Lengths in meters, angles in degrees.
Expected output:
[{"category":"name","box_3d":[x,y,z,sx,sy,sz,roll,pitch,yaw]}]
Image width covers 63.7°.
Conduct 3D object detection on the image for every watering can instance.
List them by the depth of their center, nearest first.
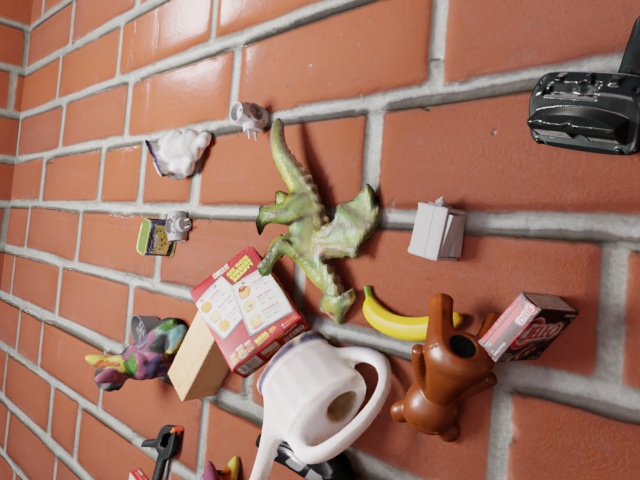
[{"category":"watering can","box_3d":[-0.041,0.288,0.859,0.350,0.102,0.227,-37,34,-11]}]

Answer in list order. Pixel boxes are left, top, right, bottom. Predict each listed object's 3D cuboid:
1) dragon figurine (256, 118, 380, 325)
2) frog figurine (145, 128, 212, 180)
[{"category":"dragon figurine","box_3d":[0.003,-0.049,0.969,0.242,0.122,0.412,-4,84,26]},{"category":"frog figurine","box_3d":[-0.348,-0.232,1.326,0.159,0.120,0.140,-26,53,0]}]
